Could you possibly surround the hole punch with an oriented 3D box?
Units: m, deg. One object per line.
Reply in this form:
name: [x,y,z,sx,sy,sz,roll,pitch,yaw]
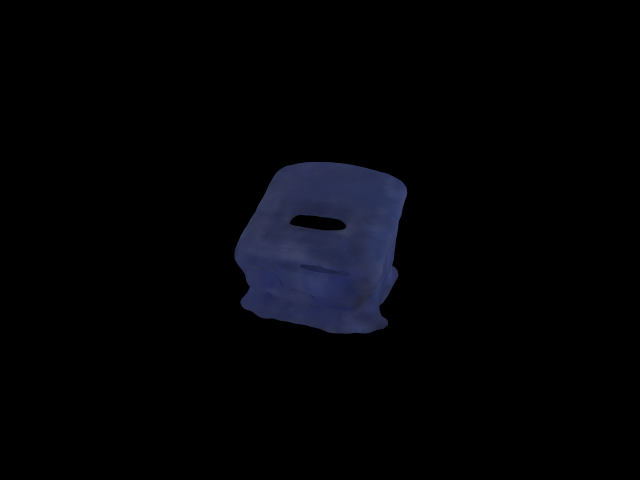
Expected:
hole punch: [0.004,0.001,0.400,0.108,0.091,0.101,8,26,18]
